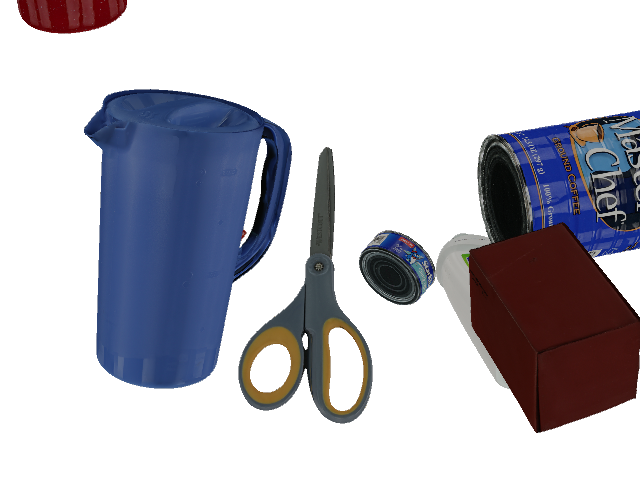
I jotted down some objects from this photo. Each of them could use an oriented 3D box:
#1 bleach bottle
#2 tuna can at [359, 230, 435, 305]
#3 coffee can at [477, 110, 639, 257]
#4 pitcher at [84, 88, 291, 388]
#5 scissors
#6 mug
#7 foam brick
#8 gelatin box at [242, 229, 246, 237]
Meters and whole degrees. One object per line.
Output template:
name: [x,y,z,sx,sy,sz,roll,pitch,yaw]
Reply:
bleach bottle: [0.170,0.051,0.976,0.102,0.068,0.251,4,21,-10]
tuna can: [0.087,0.032,1.225,0.086,0.086,0.033,0,37,47]
coffee can: [0.198,-0.038,0.781,0.140,0.103,0.103,-10,1,-8]
pitcher: [-0.119,-0.002,0.919,0.149,0.243,0.145,12,20,7]
scissors: [-0.018,0.031,0.719,0.096,0.202,0.016,-14,-28,0]
mug: [-0.200,-0.206,0.789,0.117,0.081,0.093,0,37,1]
foam brick: [0.107,0.038,0.495,0.051,0.053,0.078,-15,40,-8]
gelatin box: [-0.133,0.004,1.120,0.073,0.089,0.030,38,-3,-30]
